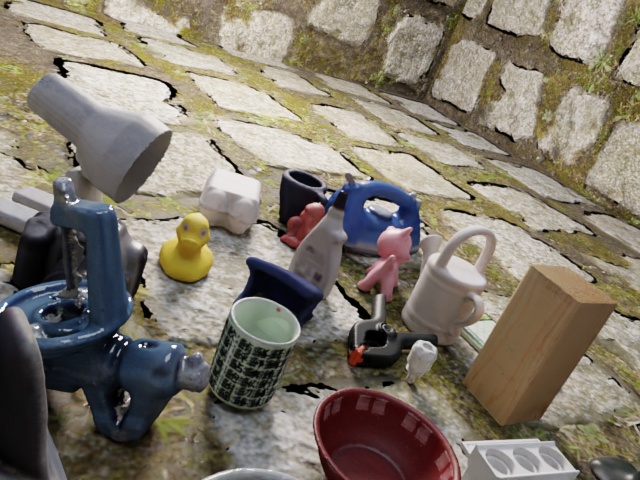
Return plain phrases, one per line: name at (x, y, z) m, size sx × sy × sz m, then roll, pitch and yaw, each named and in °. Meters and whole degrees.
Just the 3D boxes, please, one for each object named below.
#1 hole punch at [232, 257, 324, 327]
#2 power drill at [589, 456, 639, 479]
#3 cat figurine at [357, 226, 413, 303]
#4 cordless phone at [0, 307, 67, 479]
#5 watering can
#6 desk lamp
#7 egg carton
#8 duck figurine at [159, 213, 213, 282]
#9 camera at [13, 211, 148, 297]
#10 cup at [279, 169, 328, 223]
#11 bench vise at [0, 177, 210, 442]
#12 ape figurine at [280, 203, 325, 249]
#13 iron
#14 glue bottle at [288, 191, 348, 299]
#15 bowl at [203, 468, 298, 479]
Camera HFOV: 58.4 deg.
hole punch at (-0.053, 0.065, 0.795) m, size 0.108 × 0.091 × 0.101 m, roll 28°, pitch 24°, yaw 13°
power drill at (0.429, 0.236, 0.701) m, size 0.076 × 0.208 × 0.229 m, roll 11°, pitch 26°, yaw -22°
cat figurine at (0.123, 0.028, 0.994) m, size 0.067 × 0.118 × 0.128 m, roll 24°, pitch 24°, yaw 5°
cordless phone at (-0.235, 0.110, 0.426) m, size 0.094 × 0.185 × 0.147 m, roll -4°, pitch 34°, yaw -45°
watering can at (0.206, 0.057, 0.908) m, size 0.101 × 0.194 × 0.172 m, roll -5°, pitch 35°, yaw -46°
desk lamp at (-0.317, -0.096, 0.758) m, size 0.203 × 0.213 × 0.118 m, roll 22°, pitch 23°, yaw 1°
egg carton at (-0.158, -0.071, 1.023) m, size 0.107 × 0.069 × 0.150 m, roll 17°, pitch 24°, yaw -12°
duck figurine at (-0.185, 0.000, 0.827) m, size 0.078 × 0.086 × 0.104 m, roll 17°, pitch 24°, yaw -12°
camera at (-0.284, 0.029, 0.662) m, size 0.143 × 0.101 × 0.136 m, roll 18°, pitch 24°, yaw -10°
cup at (-0.034, -0.070, 1.095) m, size 0.092 × 0.095 × 0.117 m, roll -2°, pitch 33°, yaw -43°
bench vise at (-0.193, 0.060, 0.524) m, size 0.208 × 0.220 × 0.121 m, roll 15°, pitch 24°, yaw -15°
ape figurine at (-0.020, -0.025, 1.016) m, size 0.076 × 0.092 × 0.077 m, roll 13°, pitch 25°, yaw -20°
iron at (0.123, -0.053, 1.138) m, size 0.259 × 0.141 × 0.118 m, roll 7°, pitch 28°, yaw -31°
glue bottle at (0.008, 0.003, 0.878) m, size 0.078 × 0.173 × 0.037 m, roll 34°, pitch 26°, yaw 26°
bowl at (-0.046, 0.256, 0.415) m, size 0.167 × 0.075 × 0.167 m, roll 18°, pitch 24°, yaw -8°
